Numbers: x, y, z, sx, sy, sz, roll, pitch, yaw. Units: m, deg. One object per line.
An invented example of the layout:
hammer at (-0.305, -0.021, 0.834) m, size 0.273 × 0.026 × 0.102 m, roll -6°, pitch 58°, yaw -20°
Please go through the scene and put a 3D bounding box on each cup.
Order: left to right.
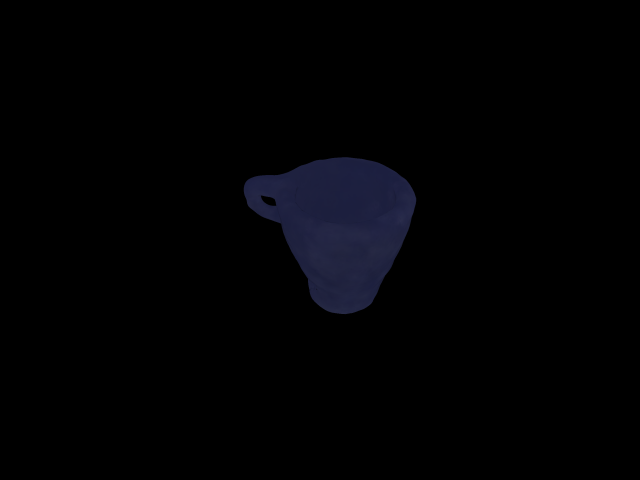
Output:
cup at (0.004, 0.001, 0.400) m, size 0.117 × 0.095 × 0.092 m, roll 11°, pitch 39°, yaw 13°
